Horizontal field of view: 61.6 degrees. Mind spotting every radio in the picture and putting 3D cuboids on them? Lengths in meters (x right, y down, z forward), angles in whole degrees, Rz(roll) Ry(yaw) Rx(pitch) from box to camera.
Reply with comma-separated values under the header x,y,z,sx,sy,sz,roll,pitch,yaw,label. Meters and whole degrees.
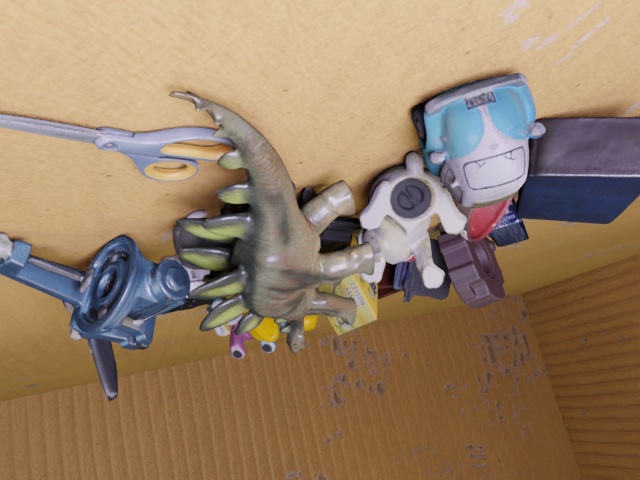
x,y,z,sx,sy,sz,roll,pitch,yaw,label
0.323,-0.080,0.679,0.131,0.073,0.229,5,170,18,radio

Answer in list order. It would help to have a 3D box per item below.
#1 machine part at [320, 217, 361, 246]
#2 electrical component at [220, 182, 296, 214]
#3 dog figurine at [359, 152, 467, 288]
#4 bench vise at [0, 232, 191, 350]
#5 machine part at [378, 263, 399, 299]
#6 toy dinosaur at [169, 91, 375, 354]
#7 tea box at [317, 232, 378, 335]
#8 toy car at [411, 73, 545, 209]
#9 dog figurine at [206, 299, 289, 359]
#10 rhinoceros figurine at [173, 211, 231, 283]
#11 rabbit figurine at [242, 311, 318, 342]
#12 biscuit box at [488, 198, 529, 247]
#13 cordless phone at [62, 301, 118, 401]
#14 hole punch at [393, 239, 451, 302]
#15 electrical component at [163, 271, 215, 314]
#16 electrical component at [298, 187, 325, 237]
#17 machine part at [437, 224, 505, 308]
x,y,z,sx,sy,sz,roll,pitch,yaw,label
-0.002,-0.002,0.822,0.084,0.039,0.139,-6,163,-47,machine part
-0.071,-0.046,0.619,0.063,0.021,0.094,1,161,-40,electrical component
0.102,-0.042,0.704,0.121,0.172,0.191,15,-160,-6,dog figurine
-0.286,0.057,0.651,0.224,0.129,0.240,-13,148,38,bench vise
0.066,0.085,1.121,0.201,0.087,0.201,-2,163,-38,machine part
-0.047,0.018,0.574,0.199,0.105,0.470,-16,144,-12,toy dinosaur
0.041,0.061,0.833,0.068,0.098,0.170,-26,-166,13,tea box
0.152,-0.082,0.525,0.109,0.103,0.161,-14,164,4,toy car
-0.134,0.140,1.138,0.108,0.191,0.219,-22,-162,19,dog figurine
-0.113,0.011,0.699,0.112,0.073,0.190,-21,164,34,rhinoceros figurine
-0.090,0.098,0.954,0.173,0.162,0.122,10,171,-17,rabbit figurine
0.328,-0.033,0.958,0.063,0.059,0.202,-20,164,20,biscuit box
-0.335,0.155,0.826,0.089,0.184,0.146,-11,166,-26,cordless phone
0.183,0.049,1.022,0.115,0.142,0.092,17,177,-36,hole punch
-0.236,0.083,0.894,0.134,0.058,0.115,-8,163,-23,electrical component
-0.016,-0.033,0.685,0.078,0.045,0.102,12,170,17,electrical component
0.279,0.039,0.979,0.056,0.179,0.179,-25,162,30,machine part
